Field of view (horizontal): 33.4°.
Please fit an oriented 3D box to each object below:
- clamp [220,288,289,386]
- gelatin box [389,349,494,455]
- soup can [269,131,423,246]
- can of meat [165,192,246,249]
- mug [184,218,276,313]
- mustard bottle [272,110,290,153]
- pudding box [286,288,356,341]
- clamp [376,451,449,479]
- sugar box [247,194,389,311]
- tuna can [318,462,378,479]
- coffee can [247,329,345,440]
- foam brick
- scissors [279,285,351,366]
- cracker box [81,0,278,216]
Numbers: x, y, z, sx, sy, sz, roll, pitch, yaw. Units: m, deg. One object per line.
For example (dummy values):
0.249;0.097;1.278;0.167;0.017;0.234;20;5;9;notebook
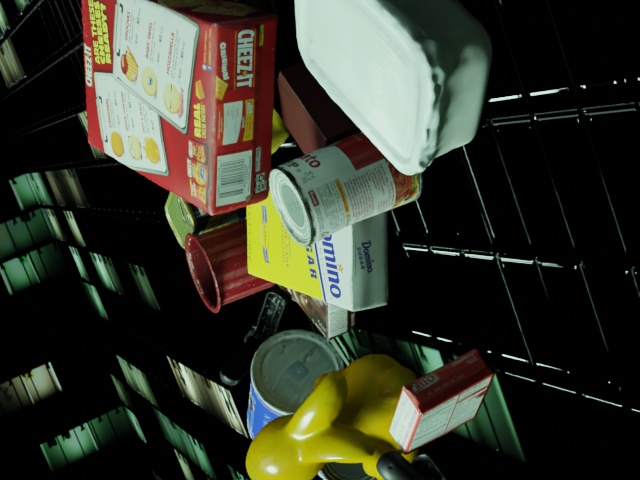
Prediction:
-0.063;0.108;1.246;0.039;0.120;0.171;36;-175;5;clamp
0.098;0.134;0.880;0.030;0.073;0.089;55;158;27;gelatin box
0.020;-0.044;0.835;0.069;0.102;0.068;52;156;34;soup can
-0.126;-0.040;1.232;0.057;0.083;0.102;63;160;9;can of meat
-0.099;0.024;1.194;0.117;0.081;0.093;-10;99;69;mug
-0.100;-0.086;1.095;0.058;0.096;0.192;64;160;0;mustard bottle
-0.006;0.032;1.076;0.114;0.039;0.090;47;152;39;pudding box
0.136;0.264;0.945;0.210;0.036;0.164;47;-175;13;clamp
-0.007;0.001;0.973;0.176;0.048;0.093;16;111;57;sugar box
0.032;0.220;1.130;0.086;0.086;0.034;67;162;-3;tuna can
-0.030;0.178;1.210;0.103;0.102;0.140;56;158;25;coffee can
0.003;-0.106;0.880;0.078;0.051;0.053;58;158;20;foam brick
-0.009;0.063;1.154;0.202;0.016;0.096;47;153;40;scissors
-0.127;-0.137;0.935;0.214;0.071;0.164;29;125;44;cracker box
